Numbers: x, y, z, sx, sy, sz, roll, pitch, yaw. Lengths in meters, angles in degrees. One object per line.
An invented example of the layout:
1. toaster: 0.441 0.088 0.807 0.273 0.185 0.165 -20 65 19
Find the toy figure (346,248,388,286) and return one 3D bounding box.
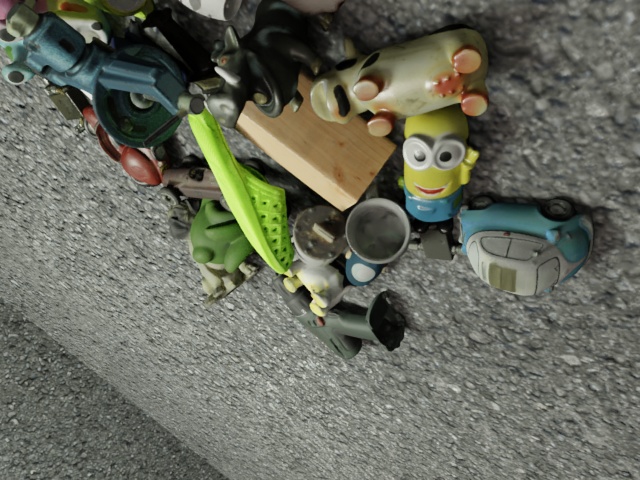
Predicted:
1. toy figure: 0.082 0.017 0.826 0.064 0.058 0.154 -2 146 -17

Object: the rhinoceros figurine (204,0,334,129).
1. rhinoceros figurine: -0.056 -0.194 0.570 0.112 0.190 0.073 28 149 -12

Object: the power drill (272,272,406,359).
1. power drill: 0.037 0.138 0.982 0.207 0.086 0.231 -10 128 40

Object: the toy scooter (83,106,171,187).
1. toy scooter: -0.320 -0.176 0.900 0.184 0.075 0.135 42 143 -3

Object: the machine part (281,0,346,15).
1. machine part: -0.002 -0.308 0.506 0.180 0.056 0.179 22 145 16

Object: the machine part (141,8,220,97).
1. machine part: -0.173 -0.248 0.719 0.084 0.039 0.138 6 151 45

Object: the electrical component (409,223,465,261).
1. electrical component: 0.166 -0.001 0.764 0.094 0.021 0.063 7 137 33

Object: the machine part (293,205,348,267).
1. machine part: -0.002 -0.002 0.788 0.079 0.079 0.243 32 175 2

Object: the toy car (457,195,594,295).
1. toy car: 0.240 0.012 0.653 0.162 0.103 0.109 12 138 25

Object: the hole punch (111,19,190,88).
1. hole punch: -0.268 -0.227 0.788 0.116 0.092 0.142 38 148 1

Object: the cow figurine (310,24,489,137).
1. cow figurine: 0.077 -0.172 0.567 0.195 0.127 0.085 -9 129 26

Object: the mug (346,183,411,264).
1. mug: 0.076 -0.017 0.717 0.081 0.109 0.107 -16 168 6

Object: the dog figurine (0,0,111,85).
1. dog figurine: -0.417 -0.341 0.765 0.219 0.191 0.108 62 154 20

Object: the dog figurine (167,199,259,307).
1. dog figurine: -0.221 0.017 1.049 0.190 0.121 0.172 53 150 5

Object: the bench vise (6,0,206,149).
1. bench vise: -0.223 -0.184 0.607 0.241 0.129 0.223 23 160 38

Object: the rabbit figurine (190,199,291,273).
1. rabbit figurine: -0.133 -0.028 0.882 0.170 0.159 0.121 -20 110 32

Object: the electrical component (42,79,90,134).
1. electrical component: -0.443 -0.239 0.945 0.078 0.045 0.102 6 137 31

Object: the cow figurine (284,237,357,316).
1. cow figurine: -0.019 0.045 0.921 0.167 0.098 0.068 41 153 24

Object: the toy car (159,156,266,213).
1. toy car: -0.176 -0.095 0.866 0.202 0.089 0.053 8 141 33

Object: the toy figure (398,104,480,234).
1. toy figure: 0.134 -0.083 0.643 0.082 0.089 0.180 -16 144 1
